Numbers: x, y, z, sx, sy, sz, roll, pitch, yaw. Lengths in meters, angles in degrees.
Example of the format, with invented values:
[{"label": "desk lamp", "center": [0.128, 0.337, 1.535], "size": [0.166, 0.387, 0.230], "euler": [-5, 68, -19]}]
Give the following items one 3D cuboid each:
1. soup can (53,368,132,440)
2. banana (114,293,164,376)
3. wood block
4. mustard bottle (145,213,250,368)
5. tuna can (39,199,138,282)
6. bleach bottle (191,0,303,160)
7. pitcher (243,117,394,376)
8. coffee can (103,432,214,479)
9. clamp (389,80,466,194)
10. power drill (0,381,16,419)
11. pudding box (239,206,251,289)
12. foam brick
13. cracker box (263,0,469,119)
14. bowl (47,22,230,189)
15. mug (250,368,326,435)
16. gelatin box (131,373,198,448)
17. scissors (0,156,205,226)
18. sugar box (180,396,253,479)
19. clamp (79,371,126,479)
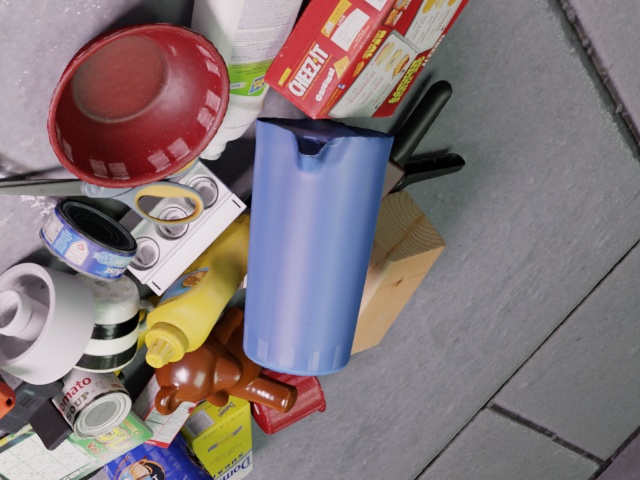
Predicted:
[{"label": "soup can", "center": [-0.245, 0.145, 1.089], "size": [0.068, 0.102, 0.068], "euler": [-29, 145, -23]}, {"label": "banana", "center": [-0.202, 0.111, 1.159], "size": [0.198, 0.037, 0.069], "euler": [-49, 145, 1]}, {"label": "wood block", "center": [0.055, 0.048, 1.293], "size": [0.090, 0.090, 0.206], "euler": [-16, 150, -36]}, {"label": "mustard bottle", "center": [-0.122, 0.056, 1.066], "size": [0.096, 0.058, 0.191], "euler": [-28, -158, 40]}, {"label": "tuna can", "center": [-0.210, 0.000, 0.975], "size": [0.086, 0.086, 0.034], "euler": [16, 113, -54]}, {"label": "bleach bottle", "center": [-0.077, -0.177, 0.945], "size": [0.102, 0.068, 0.251], "euler": [-12, 139, -37]}, {"label": "pitcher", "center": [-0.007, 0.001, 1.052], "size": [0.148, 0.145, 0.243], "euler": [-1, 104, -37]}, {"label": "coffee can", "center": [-0.188, 0.295, 1.291], "size": [0.102, 0.140, 0.103], "euler": [-29, 145, -23]}, {"label": "clamp", "center": [0.089, -0.079, 1.267], "size": [0.210, 0.036, 0.164], "euler": [-40, 147, -2]}, {"label": "power drill", "center": [-0.343, 0.091, 0.893], "size": [0.184, 0.057, 0.187], "euler": [-42, 117, -15]}, {"label": "pudding box", "center": [-0.051, -0.004, 1.196], "size": [0.113, 0.039, 0.090], "euler": [-24, 140, -33]}, {"label": "foam brick", "center": [0.043, -0.083, 1.171], "size": [0.078, 0.053, 0.051], "euler": [31, 103, -29]}, {"label": "cracker box", "center": [0.053, -0.198, 1.003], "size": [0.164, 0.072, 0.213], "euler": [-56, 166, 19]}, {"label": "bowl", "center": [-0.160, -0.124, 0.905], "size": [0.162, 0.055, 0.162], "euler": [-20, 137, -20]}, {"label": "mug", "center": [-0.054, 0.202, 1.400], "size": [0.081, 0.093, 0.117], "euler": [-26, 180, -19]}, {"label": "gelatin box", "center": [-0.182, 0.193, 1.235], "size": [0.089, 0.030, 0.073], "euler": [-56, 148, 2]}, {"label": "scissors", "center": [-0.191, -0.065, 0.958], "size": [0.201, 0.016, 0.096], "euler": [15, 96, -30]}, {"label": "sugar box", "center": [-0.137, 0.275, 1.416], "size": [0.093, 0.048, 0.176], "euler": [-31, 145, -24]}, {"label": "clamp", "center": [-0.248, 0.226, 1.242], "size": [0.171, 0.039, 0.120], "euler": [-52, 143, 7]}]
